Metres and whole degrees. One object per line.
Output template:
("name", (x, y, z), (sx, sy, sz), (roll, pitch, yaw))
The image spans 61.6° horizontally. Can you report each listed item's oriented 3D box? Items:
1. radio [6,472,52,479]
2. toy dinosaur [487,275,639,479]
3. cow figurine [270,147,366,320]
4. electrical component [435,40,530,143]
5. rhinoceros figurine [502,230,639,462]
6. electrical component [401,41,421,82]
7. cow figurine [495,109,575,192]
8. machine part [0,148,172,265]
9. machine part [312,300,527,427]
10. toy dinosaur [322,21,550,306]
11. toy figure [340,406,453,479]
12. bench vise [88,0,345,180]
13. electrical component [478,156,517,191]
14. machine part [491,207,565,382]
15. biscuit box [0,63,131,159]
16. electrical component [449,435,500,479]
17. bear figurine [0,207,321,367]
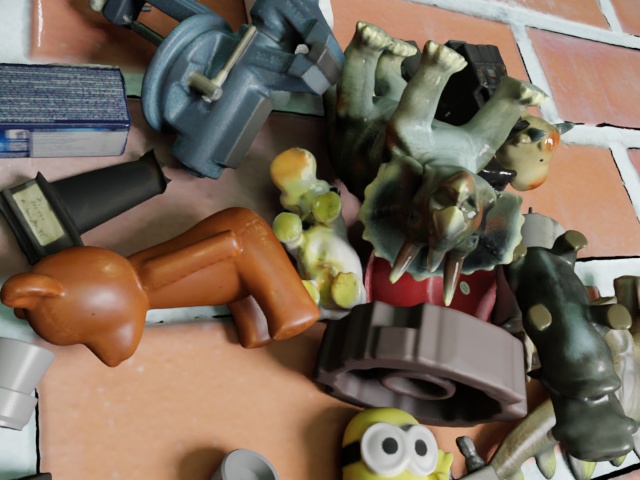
("radio", (-0.206, 0.162, 0.253), (0.131, 0.229, 0.073), (-3, 70, -23))
("toy dinosaur", (0.321, 0.159, 0.595), (0.471, 0.105, 0.198), (-18, 82, -21))
("cow figurine", (0.001, -0.003, 0.516), (0.068, 0.098, 0.167), (-17, 70, 11))
("electrical component", (0.161, -0.158, 0.618), (0.058, 0.115, 0.134), (-8, 75, -34))
("rhinoceros figurine", (0.200, 0.081, 0.446), (0.073, 0.112, 0.190), (-8, 53, 3))
("electrical component", (0.116, -0.235, 0.709), (0.094, 0.021, 0.063), (-15, 75, -30))
("cow figurine", (0.222, -0.149, 0.663), (0.085, 0.127, 0.195), (-15, 73, -28))
("machine part", (-0.194, -0.036, 0.458), (0.139, 0.039, 0.084), (-33, 78, -31))
("machine part", (0.084, 0.109, 0.459), (0.179, 0.179, 0.056), (23, 60, -17))
("toy dinosaur", (0.066, -0.093, 0.517), (0.131, 0.192, 0.405), (15, 19, -28))
("toy figure", (0.050, 0.231, 0.440), (0.082, 0.089, 0.180), (17, 70, -37))
("bench vise", (-0.107, -0.185, 0.489), (0.241, 0.223, 0.129), (34, 20, 12))
("electrical component", (0.138, -0.073, 0.554), (0.048, 0.074, 0.119), (1, 37, -24))
("machine part", (0.232, 0.050, 0.591), (0.079, 0.079, 0.243), (34, 44, -10))
("biscuit box", (-0.266, -0.105, 0.437), (0.203, 0.059, 0.063), (-6, 73, -29))
("electrical component", (0.127, 0.240, 0.484), (0.078, 0.045, 0.102), (-19, 64, -25))
("bear figurine", (-0.120, 0.049, 0.411), (0.196, 0.120, 0.132), (-23, 84, -31))
